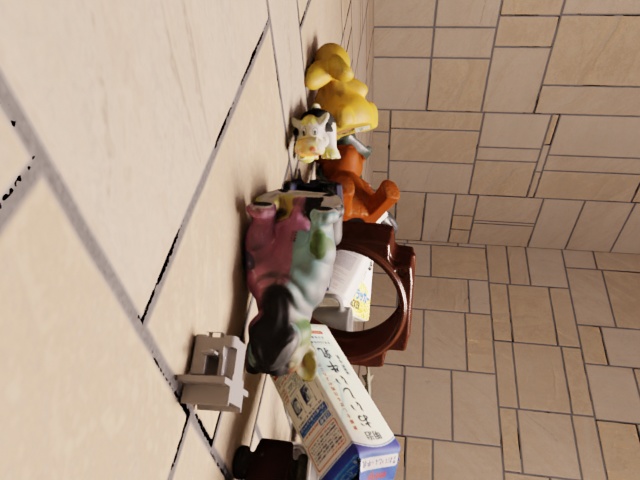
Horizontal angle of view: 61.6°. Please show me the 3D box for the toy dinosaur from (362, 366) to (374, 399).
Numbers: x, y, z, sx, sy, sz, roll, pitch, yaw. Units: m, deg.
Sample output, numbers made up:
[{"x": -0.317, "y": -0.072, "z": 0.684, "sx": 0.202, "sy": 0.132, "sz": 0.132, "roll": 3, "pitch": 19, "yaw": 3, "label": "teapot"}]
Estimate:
[{"x": 0.012, "y": 0.423, "z": 0.870, "sx": 0.470, "sy": 0.105, "sz": 0.199, "roll": -66, "pitch": -151, "yaw": 23, "label": "toy dinosaur"}]

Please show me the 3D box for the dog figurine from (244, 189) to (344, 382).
[{"x": -0.036, "y": 0.056, "z": 0.645, "sx": 0.191, "sy": 0.109, "sz": 0.219, "roll": -63, "pitch": 160, "yaw": -76, "label": "dog figurine"}]

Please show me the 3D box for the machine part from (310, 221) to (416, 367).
[{"x": 0.033, "y": 0.077, "z": 0.777, "sx": 0.087, "sy": 0.201, "sz": 0.201, "roll": -58, "pitch": 151, "yaw": -68, "label": "machine part"}]

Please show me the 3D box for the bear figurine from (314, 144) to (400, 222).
[{"x": 0.057, "y": -0.116, "z": 0.969, "sx": 0.132, "sy": 0.120, "sz": 0.196, "roll": 116, "pitch": -25, "yaw": -53, "label": "bear figurine"}]

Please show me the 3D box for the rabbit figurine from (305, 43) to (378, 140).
[{"x": 0.024, "y": -0.278, "z": 0.981, "sx": 0.162, "sy": 0.122, "sz": 0.173, "roll": 0, "pitch": 79, "yaw": -72, "label": "rabbit figurine"}]

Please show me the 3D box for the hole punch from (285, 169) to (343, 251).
[{"x": -0.007, "y": -0.042, "z": 0.860, "sx": 0.116, "sy": 0.092, "sz": 0.142, "roll": -64, "pitch": 153, "yaw": -79, "label": "hole punch"}]

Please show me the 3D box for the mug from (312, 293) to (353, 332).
[{"x": -0.002, "y": 0.140, "z": 0.891, "sx": 0.081, "sy": 0.107, "sz": 0.109, "roll": -72, "pitch": 161, "yaw": -62, "label": "mug"}]

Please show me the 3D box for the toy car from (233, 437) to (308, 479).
[{"x": -0.067, "y": 0.304, "z": 0.580, "sx": 0.202, "sy": 0.089, "sz": 0.053, "roll": -75, "pitch": 166, "yaw": -60, "label": "toy car"}]

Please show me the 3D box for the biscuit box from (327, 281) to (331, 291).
[{"x": -0.002, "y": -0.003, "z": 0.983, "sx": 0.059, "sy": 0.063, "sz": 0.203, "roll": 84, "pitch": 12, "yaw": -45, "label": "biscuit box"}]

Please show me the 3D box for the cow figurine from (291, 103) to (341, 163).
[{"x": -0.006, "y": -0.174, "z": 0.863, "sx": 0.167, "sy": 0.068, "sz": 0.098, "roll": -54, "pitch": 141, "yaw": -81, "label": "cow figurine"}]

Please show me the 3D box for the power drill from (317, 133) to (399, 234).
[{"x": 0.083, "y": -0.132, "z": 1.188, "sx": 0.232, "sy": 0.086, "sz": 0.207, "roll": 34, "pitch": 40, "yaw": -33, "label": "power drill"}]
